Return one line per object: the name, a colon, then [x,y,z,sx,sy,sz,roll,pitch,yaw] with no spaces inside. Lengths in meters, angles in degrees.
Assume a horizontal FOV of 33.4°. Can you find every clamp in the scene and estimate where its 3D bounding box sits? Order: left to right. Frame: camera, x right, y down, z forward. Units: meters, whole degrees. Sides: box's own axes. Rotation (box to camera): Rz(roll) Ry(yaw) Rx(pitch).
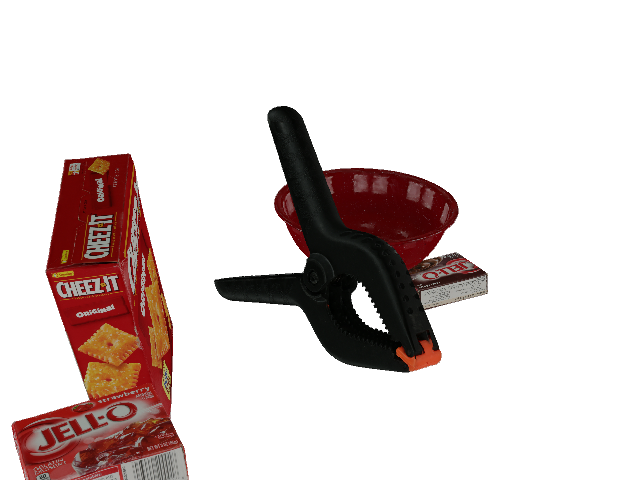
clamp: [0.006,0.013,0.742,0.036,0.165,0.210,-11,34,-42]

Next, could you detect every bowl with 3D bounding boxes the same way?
bowl: [0.039,-0.009,0.943,0.162,0.055,0.162,1,25,-1]

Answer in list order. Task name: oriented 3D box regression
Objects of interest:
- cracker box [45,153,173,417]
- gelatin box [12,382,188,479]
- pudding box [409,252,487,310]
cracker box: [-0.188,0.052,0.991,0.072,0.214,0.164,-7,39,-1]
gelatin box: [-0.131,0.123,0.628,0.089,0.030,0.073,-14,27,-19]
pudding box: [0.171,0.058,1.536,0.113,0.039,0.090,-15,23,-18]
